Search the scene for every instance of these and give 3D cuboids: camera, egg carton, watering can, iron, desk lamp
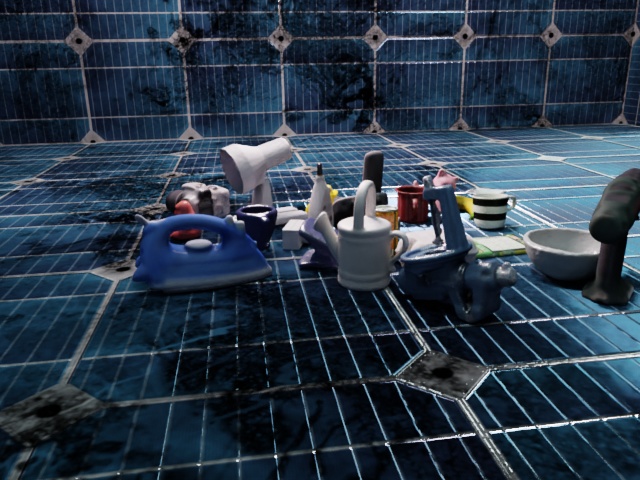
[{"bbox_3d":[-0.332,-0.107,1.519,0.136,0.101,0.143,12,22,34],"label":"camera"},{"bbox_3d":[0.231,0.023,1.136,0.150,0.069,0.107,-8,19,-20],"label":"egg carton"},{"bbox_3d":[0.074,-0.013,1.052,0.173,0.194,0.101,-1,18,1],"label":"watering can"},{"bbox_3d":[-0.221,0.011,1.078,0.259,0.141,0.118,-6,18,-14],"label":"iron"},{"bbox_3d":[-0.143,-0.146,1.448,0.204,0.214,0.117,-12,21,-30],"label":"desk lamp"}]

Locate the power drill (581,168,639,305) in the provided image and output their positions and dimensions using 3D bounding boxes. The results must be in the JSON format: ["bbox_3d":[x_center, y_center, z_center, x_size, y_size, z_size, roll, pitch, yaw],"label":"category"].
[{"bbox_3d":[0.509,-0.006,0.983,0.075,0.208,0.230,11,21,33],"label":"power drill"}]

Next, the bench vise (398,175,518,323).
[{"bbox_3d":[0.225,0.009,0.933,0.206,0.220,0.122,9,20,27],"label":"bench vise"}]

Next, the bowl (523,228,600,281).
[{"bbox_3d":[0.468,0.033,1.083,0.167,0.075,0.167,-1,18,1],"label":"bowl"}]

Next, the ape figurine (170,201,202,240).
[{"bbox_3d":[-0.319,-0.048,1.350,0.076,0.092,0.077,-4,18,-10],"label":"ape figurine"}]

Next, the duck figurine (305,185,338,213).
[{"bbox_3d":[0.008,-0.103,1.514,0.105,0.086,0.077,-15,22,-36],"label":"duck figurine"}]

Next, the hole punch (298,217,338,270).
[{"bbox_3d":[0.011,0.004,1.171,0.101,0.091,0.109,2,18,10],"label":"hole punch"}]

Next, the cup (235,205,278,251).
[{"bbox_3d":[-0.131,-0.019,1.245,0.092,0.095,0.117,-9,19,-22],"label":"cup"}]

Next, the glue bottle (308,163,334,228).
[{"bbox_3d":[0.002,-0.096,1.350,0.037,0.173,0.078,9,20,28],"label":"glue bottle"}]

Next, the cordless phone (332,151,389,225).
[{"bbox_3d":[0.097,-0.126,1.419,0.148,0.185,0.093,-10,20,-25],"label":"cordless phone"}]

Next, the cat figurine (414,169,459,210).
[{"bbox_3d":[0.313,-0.137,1.551,0.127,0.118,0.067,0,18,4],"label":"cat figurine"}]
